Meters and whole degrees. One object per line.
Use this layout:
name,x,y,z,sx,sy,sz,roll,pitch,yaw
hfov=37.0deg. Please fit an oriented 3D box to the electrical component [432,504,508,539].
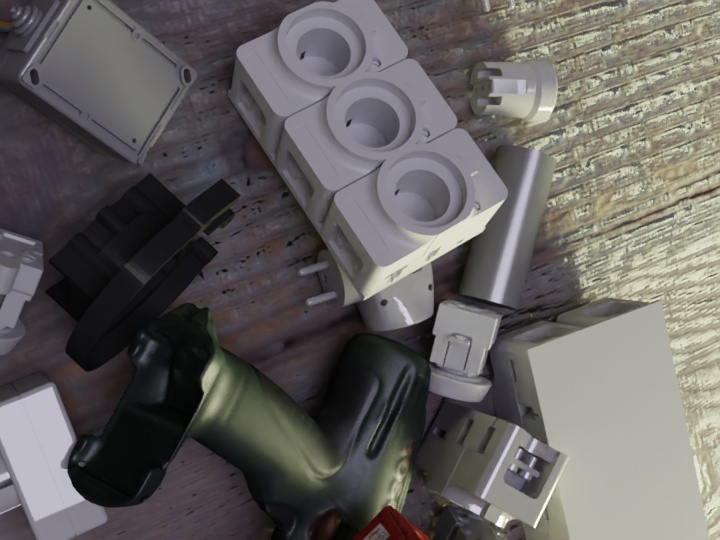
electrical component,0.066,0.189,0.688,0.048,0.066,0.055,20,105,-23

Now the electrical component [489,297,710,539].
electrical component,0.160,0.122,0.723,0.105,0.060,0.186,-17,99,-22

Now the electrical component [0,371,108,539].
electrical component,-0.189,0.109,0.579,0.076,0.047,0.083,-22,101,-21

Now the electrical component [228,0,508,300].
electrical component,0.003,-0.074,0.613,0.089,0.061,0.150,-30,78,-20

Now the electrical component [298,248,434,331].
electrical component,0.000,0.000,0.657,0.079,0.043,0.077,-17,99,-23

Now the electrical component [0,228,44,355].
electrical component,-0.195,0.011,0.567,0.048,0.066,0.055,20,104,-23

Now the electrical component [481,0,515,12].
electrical component,0.082,-0.202,0.680,0.083,0.047,0.075,-14,98,-22

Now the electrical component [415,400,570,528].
electrical component,0.078,0.123,0.672,0.050,0.089,0.055,32,80,-22

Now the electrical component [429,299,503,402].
electrical component,0.064,0.051,0.682,0.048,0.066,0.055,15,95,11

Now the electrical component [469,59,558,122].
electrical component,0.099,-0.117,0.697,0.046,0.040,0.040,-1,93,-18

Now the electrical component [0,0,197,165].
electrical component,-0.148,-0.108,0.567,0.096,0.061,0.061,37,78,-39
